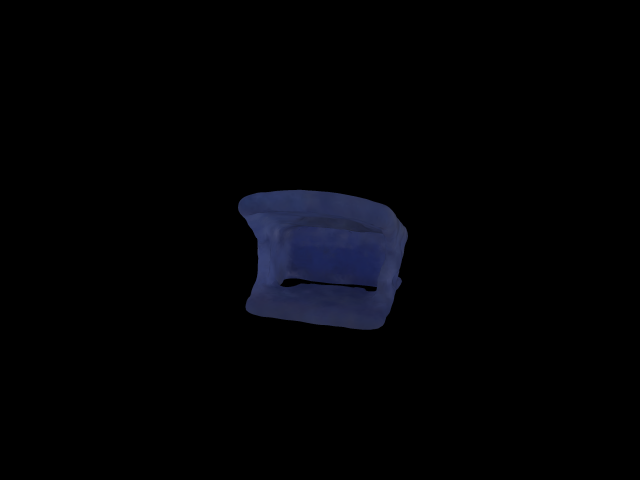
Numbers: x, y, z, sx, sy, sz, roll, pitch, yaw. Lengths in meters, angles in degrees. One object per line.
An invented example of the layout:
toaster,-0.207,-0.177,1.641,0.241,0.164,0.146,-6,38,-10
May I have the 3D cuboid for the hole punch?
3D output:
hole punch,0.004,0.001,0.400,0.108,0.091,0.101,5,19,15
